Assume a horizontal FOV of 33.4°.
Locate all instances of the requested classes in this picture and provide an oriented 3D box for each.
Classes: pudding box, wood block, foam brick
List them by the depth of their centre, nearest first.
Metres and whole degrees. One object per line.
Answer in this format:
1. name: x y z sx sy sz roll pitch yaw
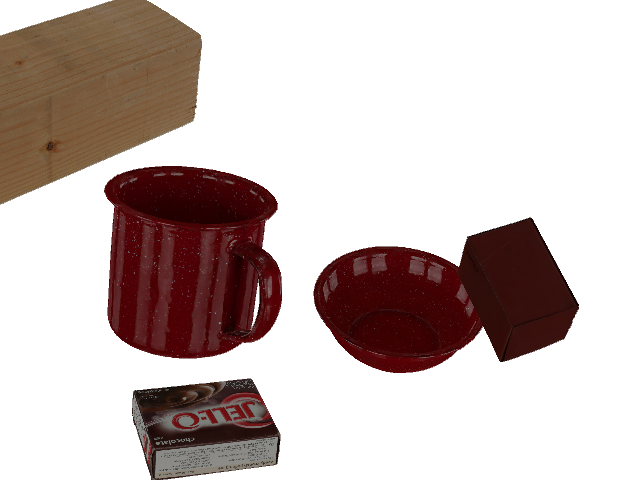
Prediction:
1. foam brick: 0.136 0.034 0.741 0.051 0.078 0.053 -16 -30 -11
2. wood block: -0.204 -0.119 0.867 0.090 0.091 0.205 35 44 26
3. pudding box: -0.100 0.162 0.926 0.113 0.039 0.090 -6 26 -19

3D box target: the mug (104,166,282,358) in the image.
1. mug: -0.065 0.016 0.582 0.117 0.081 0.093 24 26 35

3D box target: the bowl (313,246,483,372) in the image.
1. bowl: 0.072 0.074 1.008 0.162 0.055 0.162 3 37 -2
